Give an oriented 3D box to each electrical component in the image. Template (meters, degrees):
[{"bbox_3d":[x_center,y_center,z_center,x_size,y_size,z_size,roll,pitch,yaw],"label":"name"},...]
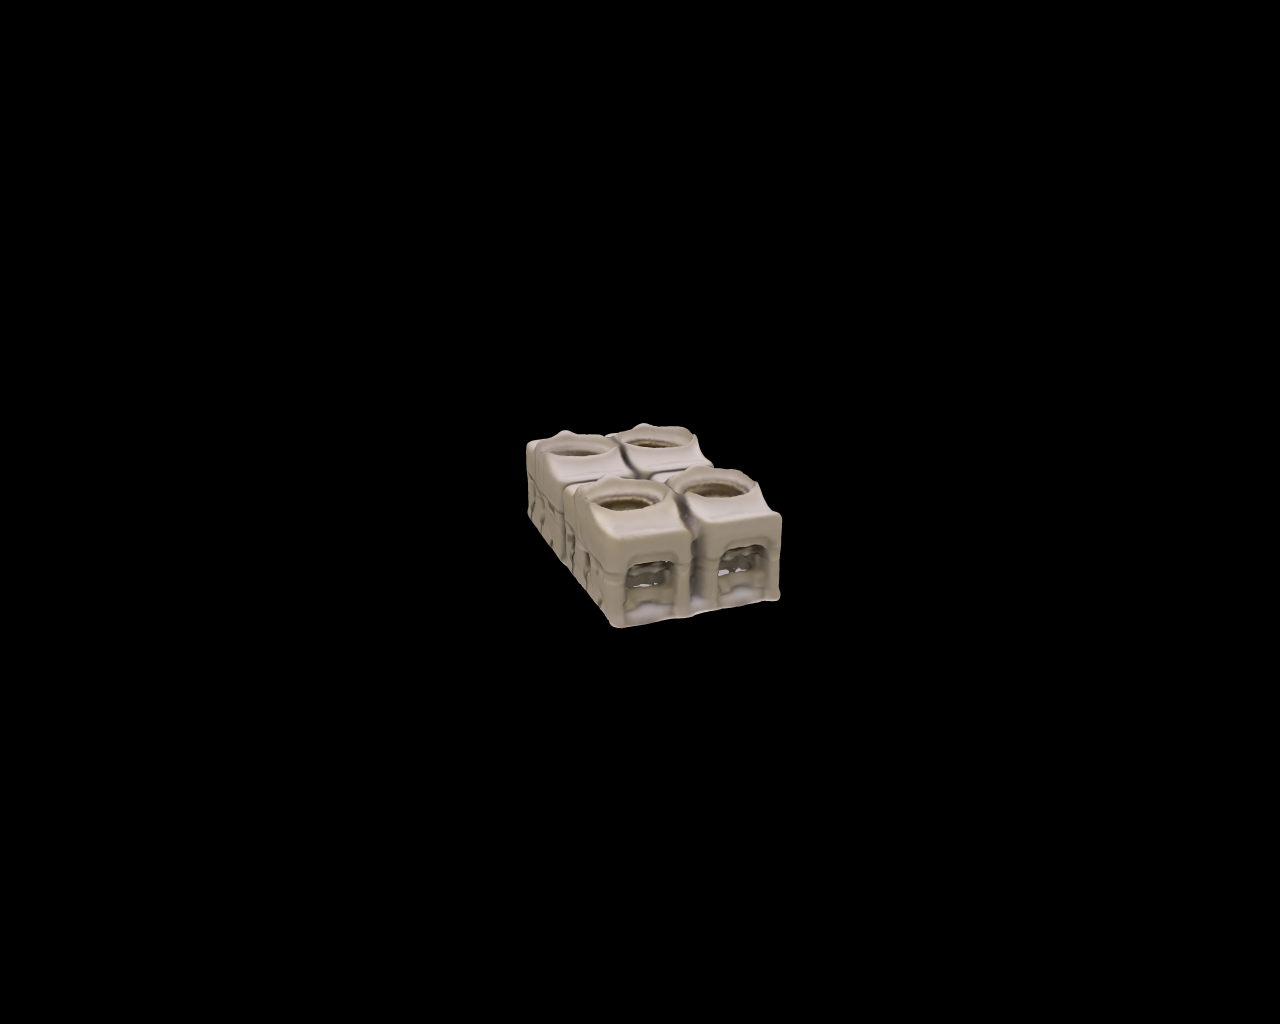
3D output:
[{"bbox_3d":[0.001,-0.003,0.650,0.105,0.060,0.186,-7,22,-18],"label":"electrical component"}]
